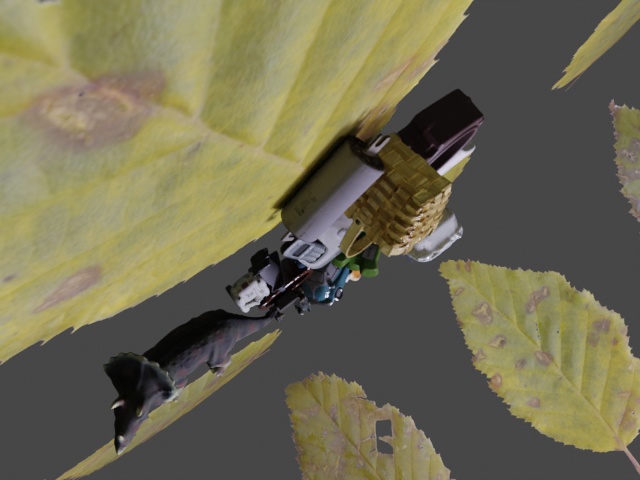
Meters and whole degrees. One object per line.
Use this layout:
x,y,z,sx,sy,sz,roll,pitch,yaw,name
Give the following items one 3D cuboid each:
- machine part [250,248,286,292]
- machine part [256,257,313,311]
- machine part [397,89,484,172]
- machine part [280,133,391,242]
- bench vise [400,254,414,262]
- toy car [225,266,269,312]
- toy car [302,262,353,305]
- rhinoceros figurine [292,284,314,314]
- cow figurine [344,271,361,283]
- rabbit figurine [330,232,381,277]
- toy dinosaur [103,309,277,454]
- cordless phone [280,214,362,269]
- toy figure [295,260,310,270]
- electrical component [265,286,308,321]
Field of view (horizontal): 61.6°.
-0.097,0.055,1.037,0.039,0.084,0.138,-11,164,9,machine part
-0.093,0.099,1.287,0.179,0.056,0.179,-38,171,-7,machine part
0.220,-0.190,1.081,0.201,0.087,0.201,-35,168,-28,machine part
0.017,-0.076,0.832,0.243,0.079,0.079,-44,170,27,machine part
0.195,-0.054,1.249,0.240,0.129,0.223,-58,171,-33,bench vise
-0.145,0.107,1.108,0.073,0.056,0.201,-39,170,-10,toy car
0.016,0.084,1.393,0.161,0.109,0.102,-57,144,-30,toy car
-0.058,0.151,1.501,0.073,0.112,0.190,-42,163,-7,rhinoceros figurine
0.029,0.097,1.529,0.167,0.068,0.098,9,161,-28,cow figurine
0.087,0.016,1.333,0.170,0.121,0.159,97,3,-75,rabbit figurine
-0.229,0.199,0.985,0.405,0.131,0.192,-36,172,-29,toy dinosaur
-0.005,-0.016,1.023,0.146,0.089,0.184,-42,166,10,cordless phone
-0.002,-0.003,1.150,0.154,0.057,0.064,-44,-167,4,toy figure
-0.080,0.157,1.304,0.102,0.045,0.078,-35,170,-23,electrical component
